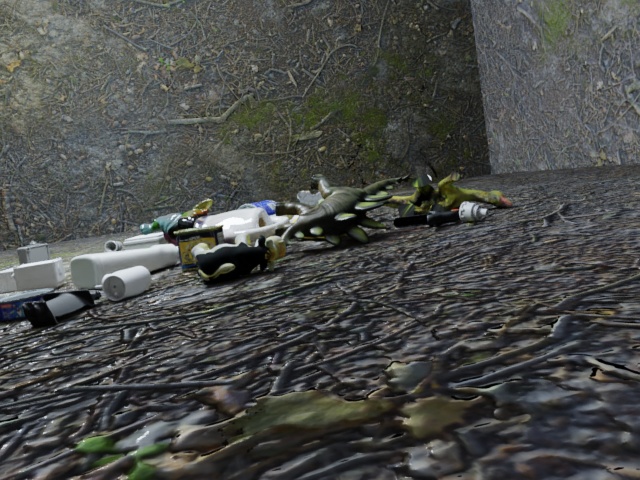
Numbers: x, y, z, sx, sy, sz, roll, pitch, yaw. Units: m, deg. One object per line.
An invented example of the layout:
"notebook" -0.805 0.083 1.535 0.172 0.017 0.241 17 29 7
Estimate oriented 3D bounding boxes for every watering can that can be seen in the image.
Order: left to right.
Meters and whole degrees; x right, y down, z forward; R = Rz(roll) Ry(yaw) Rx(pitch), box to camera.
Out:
"watering can" -0.177 -0.027 1.256 0.224 0.103 0.350 -8 8 7

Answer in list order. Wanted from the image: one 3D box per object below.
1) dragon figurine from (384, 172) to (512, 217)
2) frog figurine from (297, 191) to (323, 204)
"dragon figurine" 0.332 -0.105 1.470 0.409 0.123 0.242 -1 -8 38
"frog figurine" 0.005 -0.084 1.671 0.137 0.125 0.157 -15 -33 22
